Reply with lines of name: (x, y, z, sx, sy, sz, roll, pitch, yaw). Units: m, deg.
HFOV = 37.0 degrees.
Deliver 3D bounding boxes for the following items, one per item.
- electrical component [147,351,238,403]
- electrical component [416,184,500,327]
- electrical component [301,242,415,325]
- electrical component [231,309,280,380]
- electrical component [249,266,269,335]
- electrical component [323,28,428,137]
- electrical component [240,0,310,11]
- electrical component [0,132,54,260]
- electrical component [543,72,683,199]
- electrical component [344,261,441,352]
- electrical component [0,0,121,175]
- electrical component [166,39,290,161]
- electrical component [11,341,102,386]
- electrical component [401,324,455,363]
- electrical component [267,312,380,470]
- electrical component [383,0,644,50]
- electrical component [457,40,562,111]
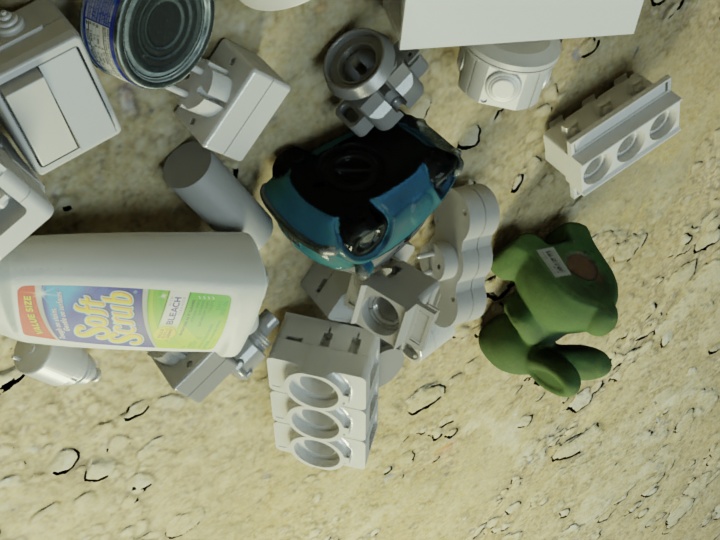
electrical component: (-0.149, 0.059, 0.867, 0.047, 0.065, 0.077, -44, 144, 3)
electrical component: (0.081, -0.010, 1.003, 0.074, 0.052, 0.138, -12, 120, -34)
electrical component: (0.000, 0.000, 0.953, 0.050, 0.055, 0.089, 14, 117, -49)
electrical component: (-0.097, 0.061, 0.936, 0.062, 0.048, 0.048, -45, 144, -7)
electrical component: (-0.101, 0.021, 0.890, 0.045, 0.045, 0.055, -12, 133, -35)
electrical component: (0.008, -0.146, 0.812, 0.078, 0.058, 0.057, -46, 147, 5)
electrical component: (-0.048, -0.218, 0.649, 0.108, 0.108, 0.060, -43, 138, 1)
electrical component: (-0.270, -0.023, 0.651, 0.150, 0.089, 0.061, -41, 144, -2)
electrical component: (0.241, -0.134, 1.034, 0.121, 0.063, 0.078, -34, 143, -12)
electrical component: (0.031, 0.027, 0.902, 0.064, 0.081, 0.042, -36, 150, -49)
electrical component: (-0.194, -0.114, 0.654, 0.062, 0.061, 0.096, -32, 143, -14)
electrical component: (-0.101, -0.123, 0.742, 0.077, 0.047, 0.065, 18, 113, -50)
electrical component: (-0.229, 0.070, 0.825, 0.040, 0.040, 0.078, -46, 144, 5)
electrical component: (0.062, 0.057, 1.070, 0.047, 0.055, 0.055, -32, 143, -20)
electrical component: (-0.032, 0.117, 0.993, 0.150, 0.089, 0.061, 90, 15, -49)
electrical component: (0.116, -0.228, 0.784, 0.186, 0.060, 0.105, -6, 137, -13)
electrical component: (0.118, -0.171, 0.870, 0.080, 0.080, 0.051, -19, 143, -28)
